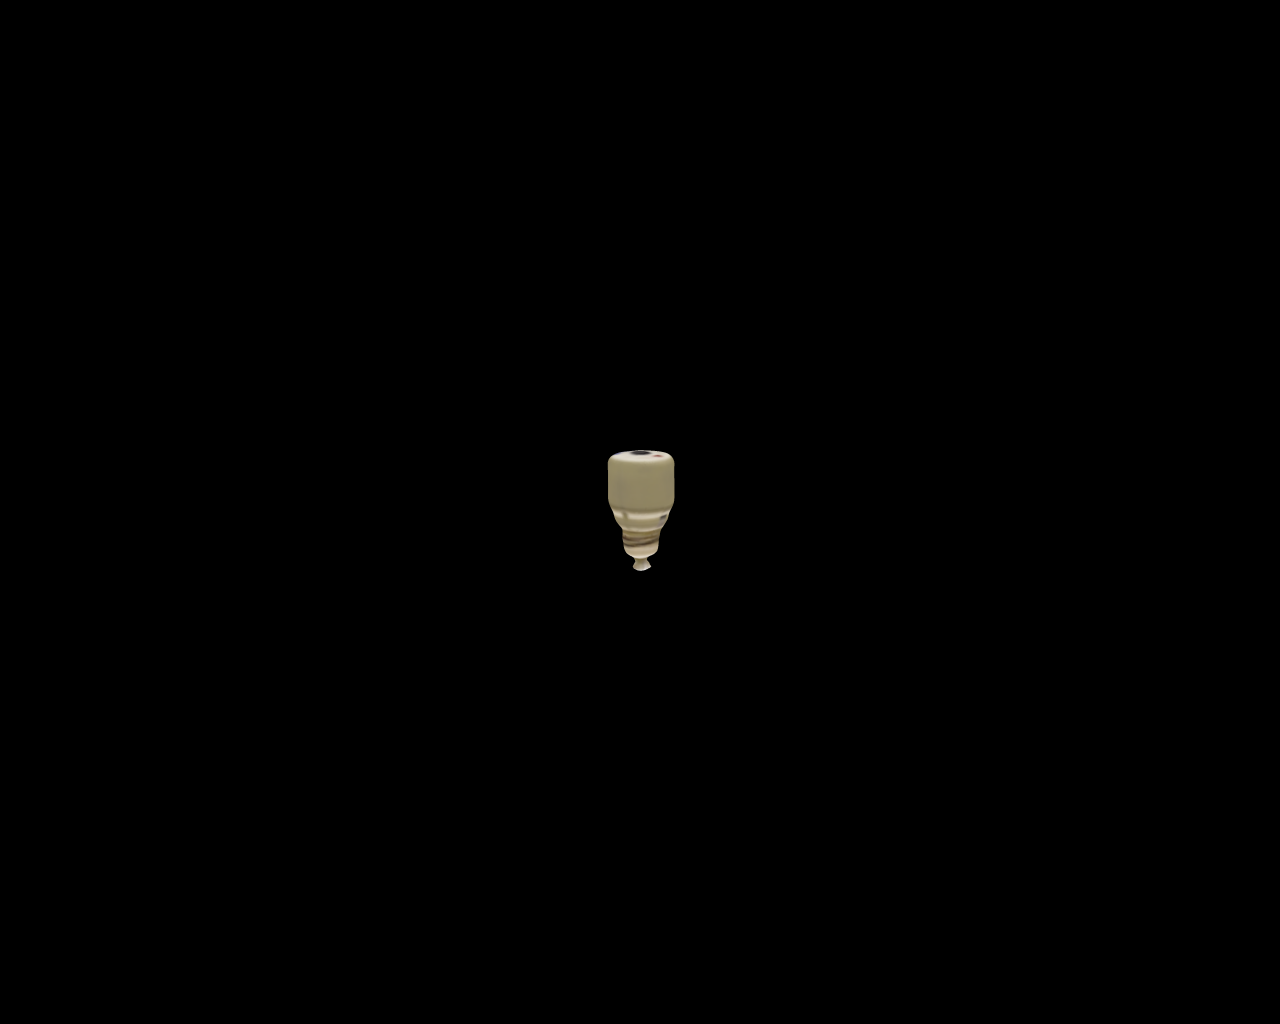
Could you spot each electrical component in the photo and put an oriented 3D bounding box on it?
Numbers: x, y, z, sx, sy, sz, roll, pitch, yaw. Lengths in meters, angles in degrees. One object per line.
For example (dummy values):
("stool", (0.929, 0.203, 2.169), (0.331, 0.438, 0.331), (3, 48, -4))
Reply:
("electrical component", (0.001, -0.003, 0.650), (0.040, 0.078, 0.040), (0, 14, 0))
